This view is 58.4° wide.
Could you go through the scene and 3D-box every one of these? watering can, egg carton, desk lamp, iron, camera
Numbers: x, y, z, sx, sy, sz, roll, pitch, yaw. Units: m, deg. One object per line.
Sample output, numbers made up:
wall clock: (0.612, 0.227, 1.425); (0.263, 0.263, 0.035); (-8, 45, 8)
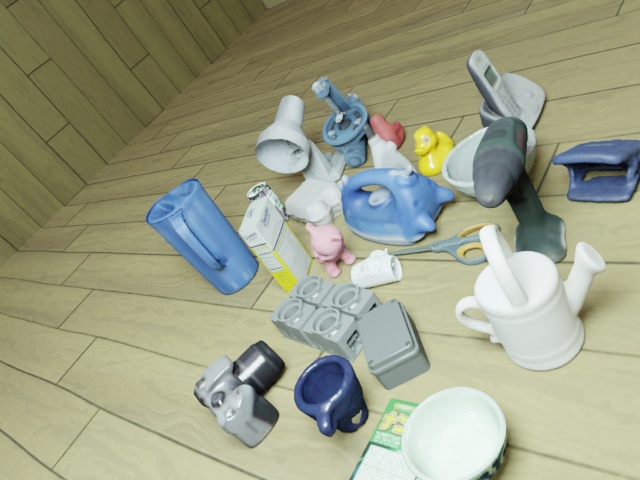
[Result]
watering can: (0.245, 0.056, 0.685); (0.173, 0.194, 0.100); (-34, 30, 4)
egg carton: (-0.008, -0.081, 1.256); (0.107, 0.070, 0.149); (-47, 32, -17)
desk lamp: (-0.042, -0.217, 1.336); (0.117, 0.214, 0.203); (-14, 37, 33)
iron: (0.108, -0.079, 1.063); (0.257, 0.142, 0.119); (2, 47, 47)
camera: (-0.120, 0.228, 0.911); (0.137, 0.101, 0.142); (-45, 31, -14)

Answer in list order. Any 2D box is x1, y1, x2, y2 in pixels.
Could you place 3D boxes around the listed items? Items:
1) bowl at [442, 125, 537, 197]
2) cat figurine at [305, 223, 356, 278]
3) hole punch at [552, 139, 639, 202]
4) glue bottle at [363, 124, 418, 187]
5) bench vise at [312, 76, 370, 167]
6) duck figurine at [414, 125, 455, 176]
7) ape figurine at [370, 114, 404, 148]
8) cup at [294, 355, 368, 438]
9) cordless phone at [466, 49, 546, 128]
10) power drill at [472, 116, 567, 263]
bowl: (0.302, -0.126, 0.998); (0.167, 0.075, 0.167); (-26, 32, 18)
cat figurine: (0.010, 0.004, 1.073); (0.067, 0.118, 0.127); (-39, 30, -4)
hole punch: (0.417, -0.119, 0.855); (0.108, 0.091, 0.101); (7, 51, 49)
glue bottle: (0.130, -0.156, 1.116); (0.078, 0.173, 0.037); (-36, 30, 1)
bench vise: (0.045, -0.303, 1.360); (0.121, 0.220, 0.207); (-29, 31, 12)
duck figurine: (0.223, -0.192, 1.159); (0.077, 0.086, 0.105); (-2, 44, 44)
ape figurine: (0.147, -0.250, 1.311); (0.077, 0.092, 0.076); (-20, 34, 25)
cup: (0.025, 0.227, 0.771); (0.091, 0.095, 0.117); (-26, 32, 17)
cordless phone: (0.343, -0.294, 1.078); (0.093, 0.185, 0.148); (-5, 43, 42)
power drill: (0.276, -0.062, 0.803); (0.075, 0.209, 0.230); (-16, 36, 31)
